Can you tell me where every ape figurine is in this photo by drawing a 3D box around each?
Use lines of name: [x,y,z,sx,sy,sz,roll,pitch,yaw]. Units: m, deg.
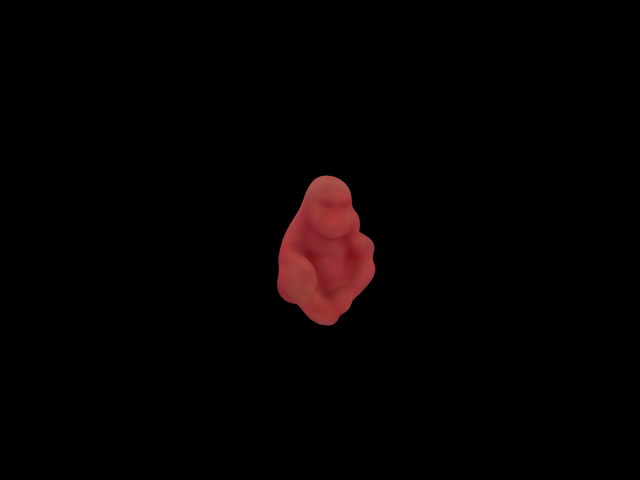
ape figurine: [0.004,0.001,0.400,0.078,0.092,0.076,-8,20,-22]
